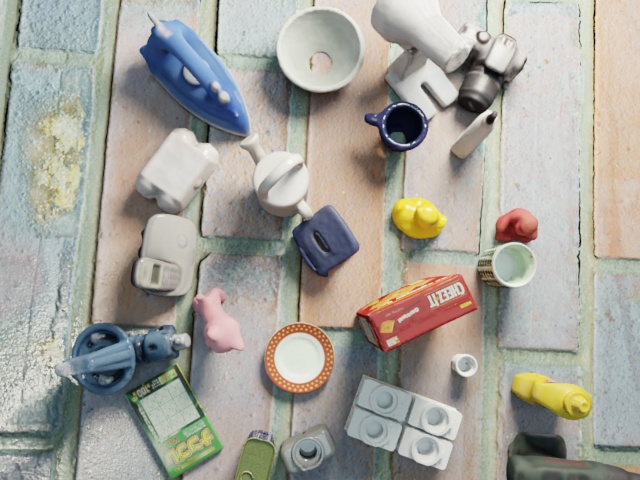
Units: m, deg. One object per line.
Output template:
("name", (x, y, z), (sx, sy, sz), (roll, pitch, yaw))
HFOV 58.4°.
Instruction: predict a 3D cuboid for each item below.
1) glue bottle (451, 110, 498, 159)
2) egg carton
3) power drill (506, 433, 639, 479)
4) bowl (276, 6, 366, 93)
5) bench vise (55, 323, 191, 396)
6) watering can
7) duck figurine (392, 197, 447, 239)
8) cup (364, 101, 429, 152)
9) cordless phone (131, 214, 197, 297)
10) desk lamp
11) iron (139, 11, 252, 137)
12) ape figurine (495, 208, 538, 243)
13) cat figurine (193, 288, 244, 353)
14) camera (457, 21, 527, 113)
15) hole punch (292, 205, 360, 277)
("glue bottle", (0.291, -0.203, 1.042), (0.037, 0.173, 0.078), (39, 84, 2))
("egg carton", (-0.263, -0.128, 1.062), (0.107, 0.069, 0.150), (34, 84, 1))
("power drill", (0.417, 0.390, 0.971), (0.229, 0.208, 0.076), (3, 84, -2))
("bowl", (0.001, -0.352, 1.094), (0.167, 0.074, 0.167), (0, 84, -2))
("bench vise", (-0.333, 0.181, 0.953), (0.207, 0.219, 0.121), (-30, 86, -5))
("watering can", (-0.075, -0.108, 1.006), (0.173, 0.194, 0.101), (29, 84, 1))
("duck figurine", (0.188, -0.045, 1.066), (0.104, 0.086, 0.077), (22, 84, 0))
("cup", (0.136, -0.205, 1.075), (0.117, 0.095, 0.092), (13, 84, -1))
("cordless phone", (-0.275, 0.024, 0.988), (0.094, 0.185, 0.148), (3, 84, -2))
("desk lamp", (0.184, -0.346, 1.031), (0.118, 0.213, 0.203), (-37, 87, -5))
("iron", (-0.219, -0.301, 1.045), (0.119, 0.141, 0.258), (-44, 88, -6))
("ape figurine", (0.376, -0.026, 1.069), (0.078, 0.092, 0.076), (38, 84, 2))
("cat figurine", (-0.183, 0.148, 1.014), (0.067, 0.117, 0.128), (-30, 86, -5))
("camera", (0.305, -0.325, 1.091), (0.143, 0.100, 0.137), (27, 84, 1))
("hole punch", (0.010, 0.004, 1.050), (0.101, 0.091, 0.108), (-34, 87, -5))
